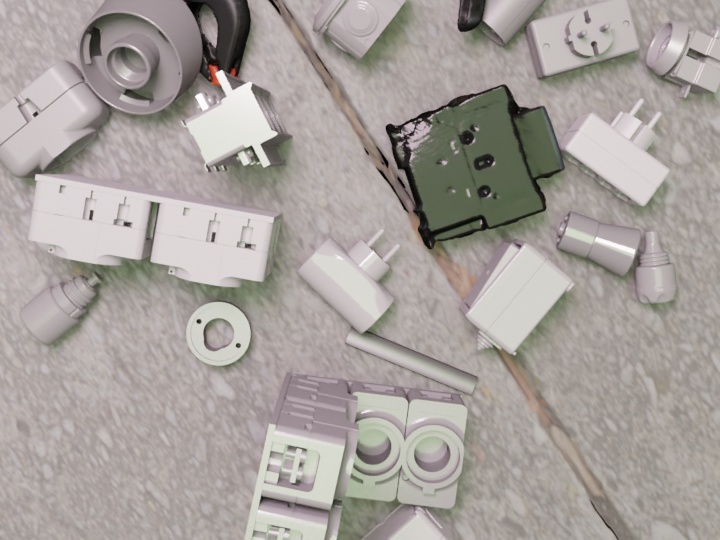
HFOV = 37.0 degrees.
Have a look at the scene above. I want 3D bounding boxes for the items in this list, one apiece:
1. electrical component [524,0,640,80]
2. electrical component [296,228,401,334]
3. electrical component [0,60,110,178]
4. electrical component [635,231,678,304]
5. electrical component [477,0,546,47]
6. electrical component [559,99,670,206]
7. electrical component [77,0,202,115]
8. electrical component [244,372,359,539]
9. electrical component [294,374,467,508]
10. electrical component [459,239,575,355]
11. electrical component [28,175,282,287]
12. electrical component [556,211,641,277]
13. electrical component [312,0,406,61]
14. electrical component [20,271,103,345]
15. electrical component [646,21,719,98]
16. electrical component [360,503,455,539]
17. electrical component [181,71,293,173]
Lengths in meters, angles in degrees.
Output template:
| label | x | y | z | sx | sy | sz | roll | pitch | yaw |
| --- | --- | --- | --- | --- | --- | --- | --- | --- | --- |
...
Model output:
| label | x | y | z | sx | sy | sz | roll | pitch | yaw |
| --- | --- | --- | --- | --- | --- | --- | --- | --- | --- |
| electrical component | 0.187 | -0.193 | 0.887 | 0.083 | 0.075 | 0.047 | -16 | 95 | 1 |
| electrical component | 0.000 | 0.000 | 0.920 | 0.077 | 0.043 | 0.079 | 44 | 93 | -4 |
| electrical component | -0.261 | -0.122 | 0.901 | 0.095 | 0.053 | 0.059 | -38 | 94 | 3 |
| electrical component | 0.254 | -0.003 | 0.926 | 0.035 | 0.035 | 0.061 | -6 | 93 | 0 |
| electrical component | 0.133 | -0.232 | 0.900 | 0.043 | 0.043 | 0.081 | 42 | 94 | -4 |
| electrical component | 0.224 | -0.108 | 0.910 | 0.083 | 0.047 | 0.075 | 36 | 94 | -3 |
| electrical component | -0.181 | -0.180 | 0.885 | 0.099 | 0.064 | 0.099 | 7 | 125 | 11 |
| electrical component | -0.042 | 0.149 | 0.797 | 0.060 | 0.186 | 0.105 | 12 | 95 | -2 |
| electrical component | 0.011 | 0.146 | 0.923 | 0.150 | 0.061 | 0.089 | 7 | 95 | -1 |
| electrical component | 0.124 | 0.024 | 0.913 | 0.061 | 0.061 | 0.096 | 39 | 94 | -4 |
| electrical component | -0.164 | -0.032 | 0.884 | 0.186 | 0.105 | 0.060 | 10 | 95 | -1 |
| electrical component | 0.202 | -0.025 | 0.921 | 0.065 | 0.044 | 0.044 | 20 | 95 | 3 |
| electrical component | 0.001 | -0.216 | 0.883 | 0.051 | 0.080 | 0.080 | 37 | 94 | -9 |
| electrical component | -0.254 | 0.030 | 0.922 | 0.078 | 0.040 | 0.040 | -38 | 94 | 3 |
| electrical component | 0.276 | -0.180 | 0.905 | 0.055 | 0.048 | 0.066 | 21 | 95 | -10 |
| electrical component | 0.034 | 0.251 | 0.933 | 0.096 | 0.061 | 0.061 | -42 | 94 | 3 |
| electrical component | -0.098 | -0.114 | 0.869 | 0.063 | 0.121 | 0.078 | -27 | 95 | 4 |
